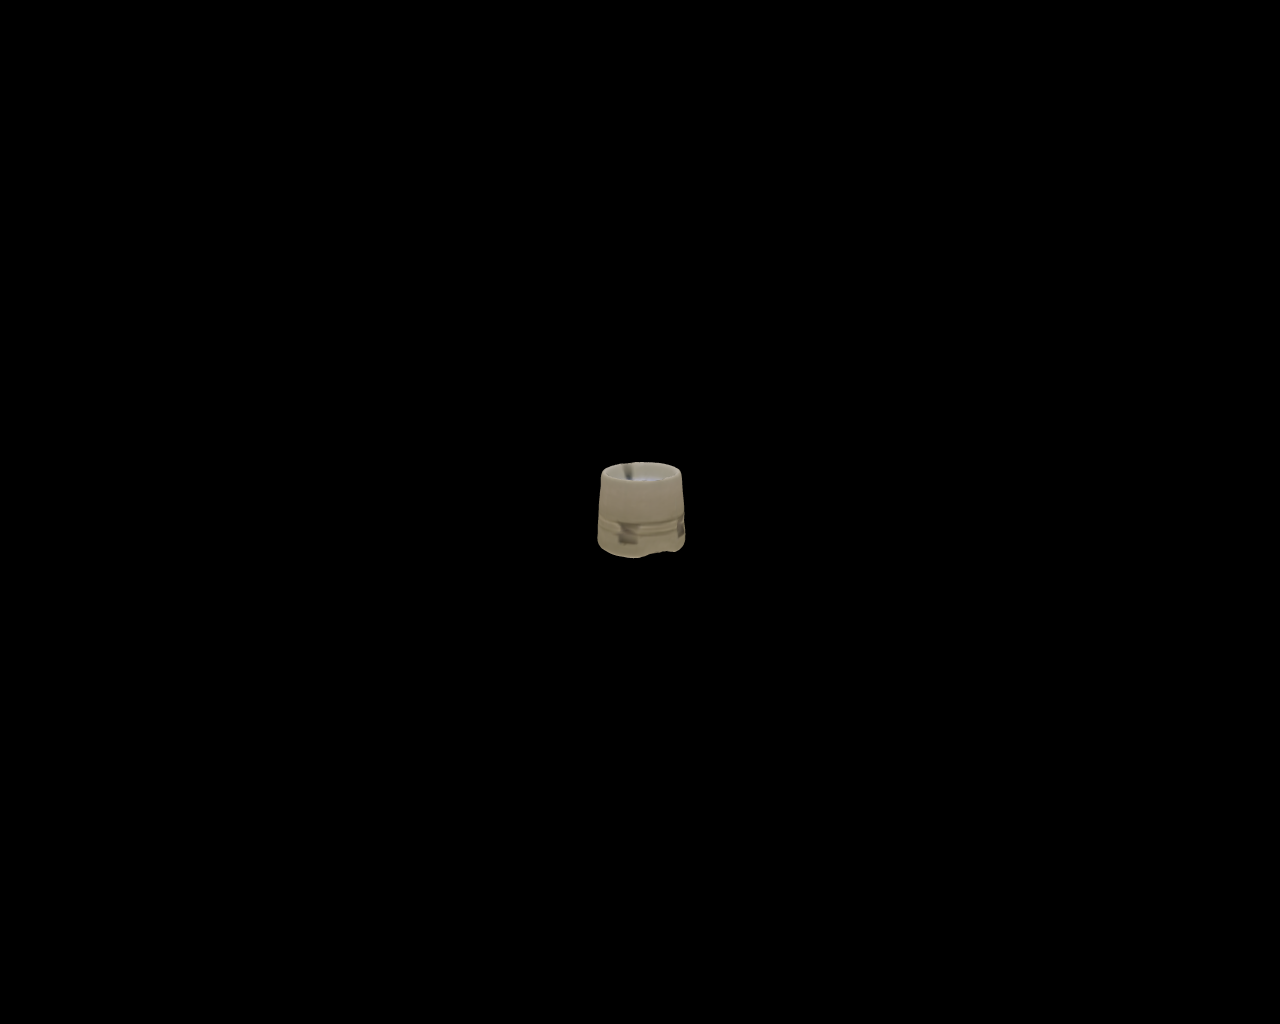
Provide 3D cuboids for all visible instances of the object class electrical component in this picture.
[{"bbox_3d":[0.001,-0.003,0.650,0.055,0.047,0.055,0,16,0],"label":"electrical component"}]
